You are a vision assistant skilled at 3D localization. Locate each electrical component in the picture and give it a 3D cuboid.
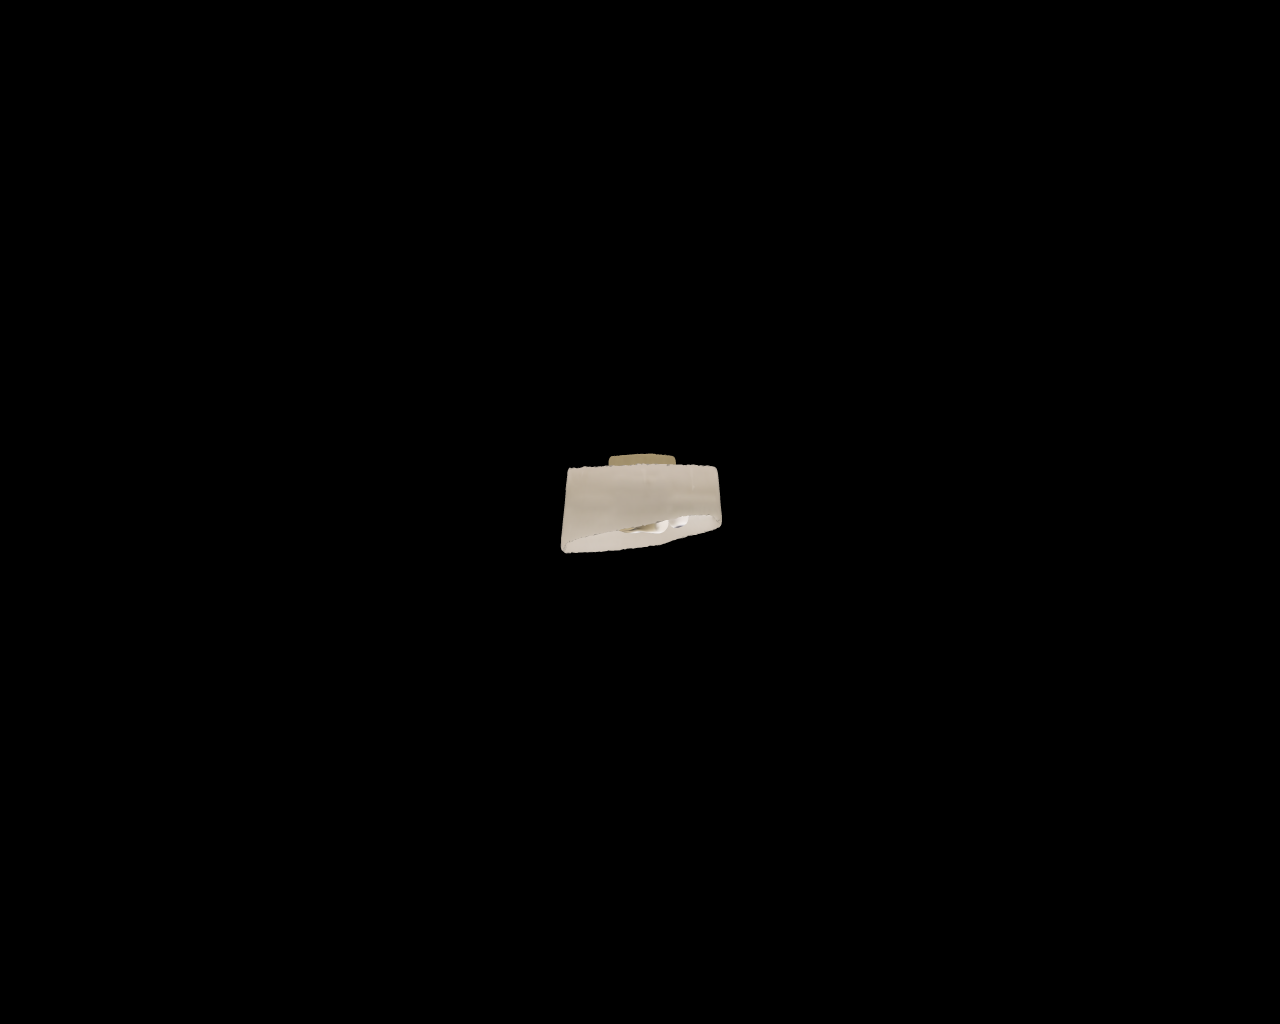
[{"bbox_3d":[0.001,-0.003,0.650,0.099,0.064,0.099,0,0,0],"label":"electrical component"}]
